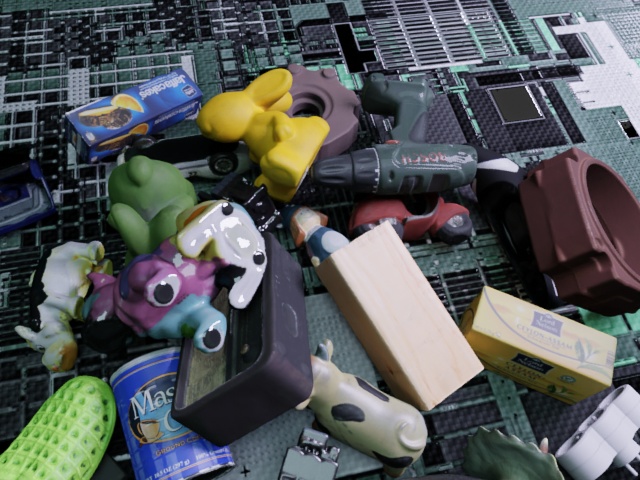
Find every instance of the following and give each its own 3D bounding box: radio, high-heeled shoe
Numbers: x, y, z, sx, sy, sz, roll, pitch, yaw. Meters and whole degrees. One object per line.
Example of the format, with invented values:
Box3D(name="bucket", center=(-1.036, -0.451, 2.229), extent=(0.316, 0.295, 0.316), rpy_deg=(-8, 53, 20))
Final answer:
Box3D(name="radio", center=(-0.085, 0.100, 0.611), extent=(0.131, 0.073, 0.230), rpy_deg=(-31, 35, 16))
Box3D(name="high-heeled shoe", center=(0.262, -0.019, 0.753), extent=(0.249, 0.086, 0.145), rpy_deg=(45, 48, 0))

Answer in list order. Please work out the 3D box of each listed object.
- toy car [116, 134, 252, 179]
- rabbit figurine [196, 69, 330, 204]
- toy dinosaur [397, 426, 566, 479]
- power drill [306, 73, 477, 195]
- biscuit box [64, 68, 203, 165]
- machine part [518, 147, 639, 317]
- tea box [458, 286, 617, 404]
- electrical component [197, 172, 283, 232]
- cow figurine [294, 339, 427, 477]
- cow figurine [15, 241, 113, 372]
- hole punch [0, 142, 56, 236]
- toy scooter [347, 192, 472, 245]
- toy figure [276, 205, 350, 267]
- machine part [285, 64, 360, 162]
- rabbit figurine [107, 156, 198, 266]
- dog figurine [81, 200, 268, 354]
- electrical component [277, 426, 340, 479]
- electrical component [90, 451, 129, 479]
Box3D(name="toy car", center=(-0.202, -0.123, 0.807), extent=(0.202, 0.056, 0.073), rpy_deg=(-10, 56, -6))
Box3D(name="rabbit figurine", center=(-0.081, -0.156, 0.745), extent=(0.173, 0.122, 0.162), rpy_deg=(24, 81, 1))
Box3D(name="toy dinosaur", center=(0.109, 0.317, 0.562), extent=(0.405, 0.131, 0.192), rpy_deg=(-10, 50, -4))
Box3D(name="power drill", center=(0.099, -0.149, 0.765), extent=(0.232, 0.085, 0.207), rpy_deg=(3, 46, -3))
Box3D(name="biscuit box", center=(-0.277, -0.190, 0.811), extent=(0.203, 0.063, 0.059), rpy_deg=(-37, 87, -31))
Box3D(name="machine part", center=(0.368, -0.010, 0.719), extent=(0.201, 0.087, 0.201), rpy_deg=(18, 55, -33))
Box3D(name="tea box", center=(0.264, 0.134, 0.678), extent=(0.170, 0.098, 0.068), rpy_deg=(22, 61, 10))
Box3D(name="electrical component", center=(-0.117, -0.053, 0.763), extent=(0.119, 0.074, 0.048), rpy_deg=(21, 60, 41))
Box3D(name="cow figurine", center=(0.030, 0.189, 0.613), extent=(0.195, 0.127, 0.085), rpy_deg=(28, 60, 8))
Box3D(name="cow figurine", center=(-0.333, 0.081, 0.678), extent=(0.098, 0.068, 0.167), rpy_deg=(4, 58, 4))
Box3D(name="hole punch", center=(-0.445, -0.071, 0.755), extent=(0.142, 0.092, 0.116), rpy_deg=(-27, 37, -15))
Box3D(name="toy scooter", center=(0.122, -0.052, 0.782), extent=(0.184, 0.075, 0.135), rpy_deg=(-5, 62, -11))
Box3D(name="toy figure", center=(-0.001, -0.002, 0.758), extent=(0.155, 0.057, 0.064), rpy_deg=(45, 29, 20))
Box3D(name="machine part", center=(-0.023, -0.202, 0.864), extent=(0.179, 0.056, 0.179), rpy_deg=(2, 63, -3))
Box3D(name="rabbit figurine", center=(-0.216, -0.014, 0.708), extent=(0.121, 0.159, 0.170), rpy_deg=(-4, 77, -17))
Box3D(name="dog figurine", center=(-0.181, 0.046, 0.613), extent=(0.219, 0.108, 0.191), rpy_deg=(-5, 47, 46))
Box3D(name="electrical component", center=(-0.022, 0.272, 0.571), extent=(0.058, 0.114, 0.134), rpy_deg=(18, 62, 1))
Box3D(name="electrical component", center=(-0.254, 0.275, 0.604), extent=(0.094, 0.021, 0.063), rpy_deg=(40, 66, 16))
